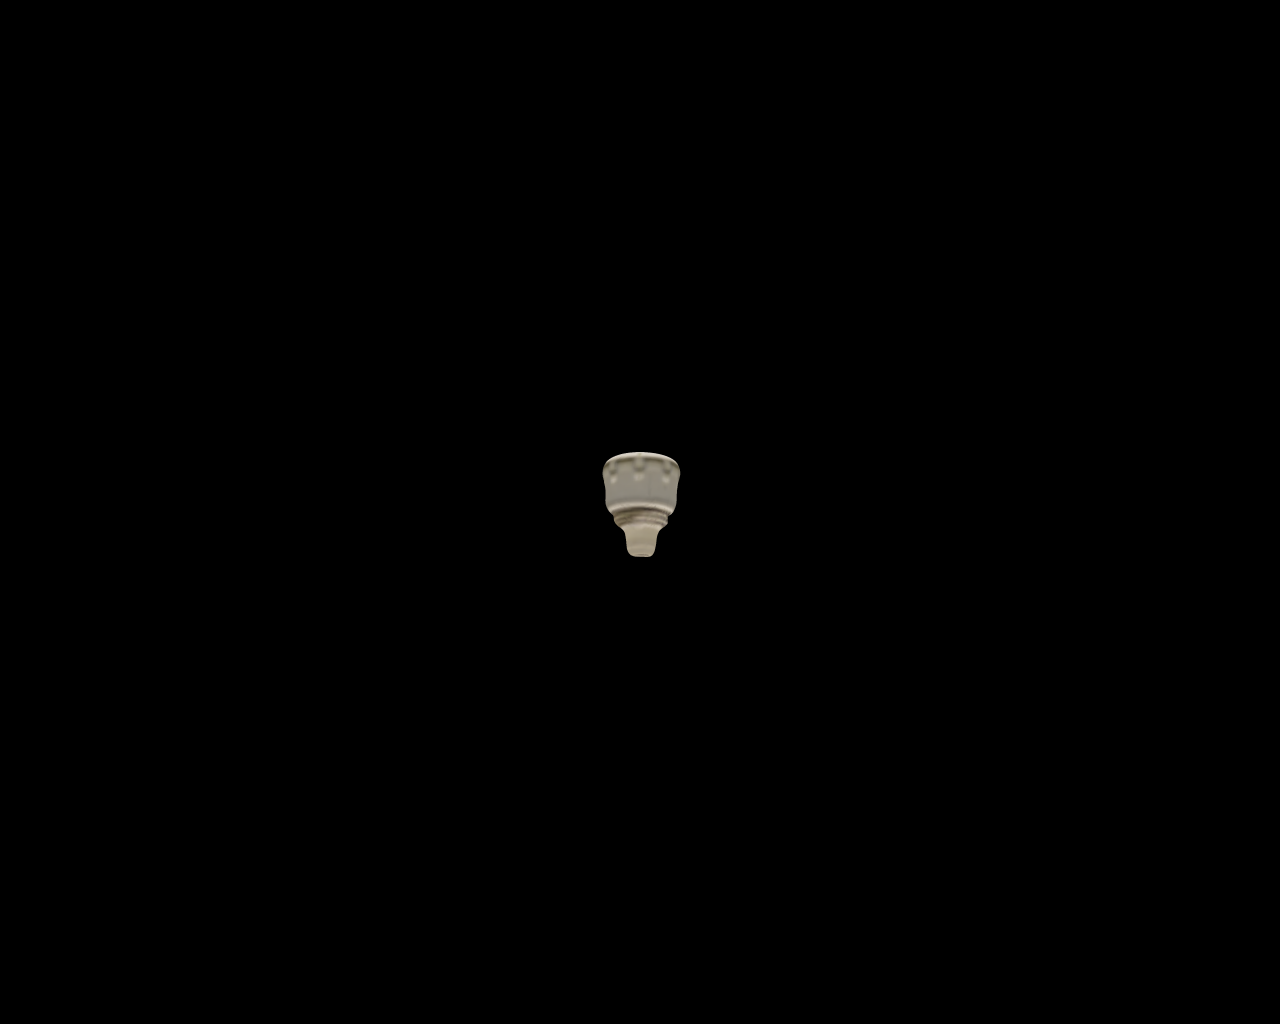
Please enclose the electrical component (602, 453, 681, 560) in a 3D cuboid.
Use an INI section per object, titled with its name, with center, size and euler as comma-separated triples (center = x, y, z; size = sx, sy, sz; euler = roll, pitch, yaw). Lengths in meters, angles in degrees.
[electrical component]
center = 0.001, -0.003, 0.650
size = 0.048, 0.062, 0.048
euler = 0, -14, 0
